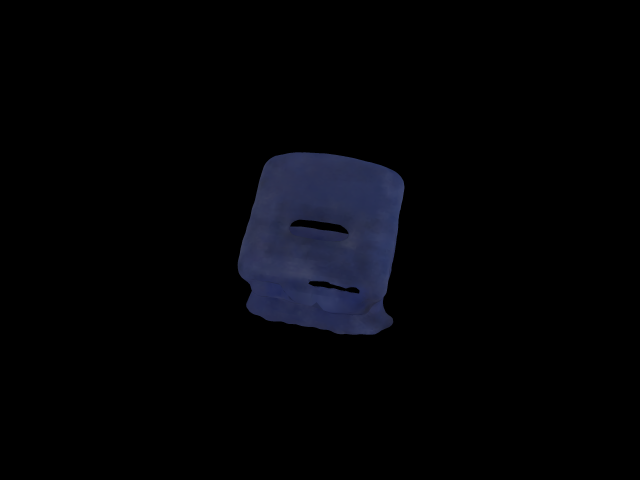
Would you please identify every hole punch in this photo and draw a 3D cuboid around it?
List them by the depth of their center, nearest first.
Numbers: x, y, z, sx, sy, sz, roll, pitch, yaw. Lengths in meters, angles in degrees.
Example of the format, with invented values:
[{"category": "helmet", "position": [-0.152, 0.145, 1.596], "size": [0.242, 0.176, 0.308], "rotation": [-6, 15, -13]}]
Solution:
[{"category": "hole punch", "position": [0.004, 0.001, 0.400], "size": [0.108, 0.091, 0.101], "rotation": [8, 44, 9]}]
